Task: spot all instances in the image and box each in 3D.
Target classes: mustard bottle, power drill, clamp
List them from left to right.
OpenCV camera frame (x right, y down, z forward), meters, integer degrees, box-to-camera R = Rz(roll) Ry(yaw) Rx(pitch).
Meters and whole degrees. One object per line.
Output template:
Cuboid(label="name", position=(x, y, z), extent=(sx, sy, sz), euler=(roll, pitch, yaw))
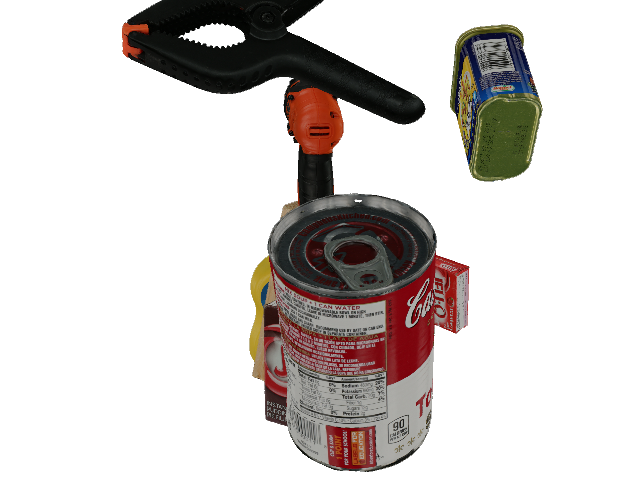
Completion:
Cuboid(label="clamp", position=(-0.032, -0.140, 0.754), extent=(0.209, 0.164, 0.036), euler=(-11, -27, -14))
Cuboid(label="mustard bottle", position=(-0.047, 0.075, 1.451), extent=(0.096, 0.192, 0.058), euler=(-4, 23, -16))
Cuboid(label="power drill", position=(-0.009, -0.064, 1.048), extent=(0.057, 0.188, 0.184), euler=(-3, 20, -2))

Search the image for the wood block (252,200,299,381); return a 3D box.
Cuboid(label="wood block", position=(-0.004, 0.063, 1.217), extent=(0.090, 0.206, 0.090), euler=(18, 18, 22))

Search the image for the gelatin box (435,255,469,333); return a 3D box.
Cuboid(label="gelatin box", position=(0.151, 0.065, 1.356), extent=(0.073, 0.089, 0.030), euler=(21, 36, 39))

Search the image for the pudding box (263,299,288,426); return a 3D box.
Cuboid(label="pudding box", position=(0.015, 0.091, 0.742), extent=(0.114, 0.090, 0.039), euler=(9, 21, 26))

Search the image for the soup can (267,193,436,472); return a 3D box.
Cuboid(label="soup can", position=(0.015, 0.041, 0.456), extent=(0.068, 0.102, 0.068), euler=(-2, 35, 1))

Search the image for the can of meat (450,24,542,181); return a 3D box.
Cuboid(label="can of meat", position=(0.145, -0.111, 0.881), extent=(0.057, 0.084, 0.102), euler=(-5, -38, -2))
